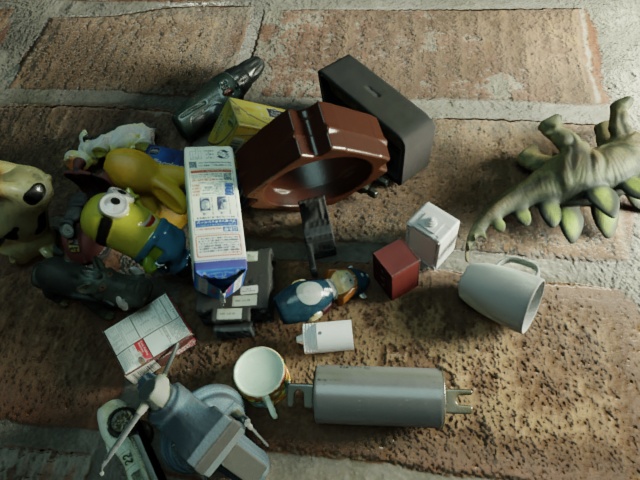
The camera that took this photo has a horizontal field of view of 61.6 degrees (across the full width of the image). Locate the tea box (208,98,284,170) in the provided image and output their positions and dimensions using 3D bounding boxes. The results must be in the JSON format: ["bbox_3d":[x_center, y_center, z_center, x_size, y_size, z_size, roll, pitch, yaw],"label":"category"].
[{"bbox_3d":[-0.090,-0.168,0.907,0.169,0.098,0.068,4,50,-38],"label":"tea box"}]

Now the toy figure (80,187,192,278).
[{"bbox_3d":[-0.268,-0.004,0.804,0.089,0.180,0.082,-50,22,3],"label":"toy figure"}]

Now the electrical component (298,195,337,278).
[{"bbox_3d":[-0.002,-0.003,0.851,0.048,0.074,0.119,-13,54,0],"label":"electrical component"}]

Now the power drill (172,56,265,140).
[{"bbox_3d":[-0.151,-0.249,1.023,0.232,0.086,0.207,-37,65,-15],"label":"power drill"}]

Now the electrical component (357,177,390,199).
[{"bbox_3d":[0.072,-0.109,0.935,0.094,0.021,0.063,33,56,23],"label":"electrical component"}]

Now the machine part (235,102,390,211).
[{"bbox_3d":[-0.012,-0.122,0.831,0.201,0.201,0.087,1,69,-45],"label":"machine part"}]

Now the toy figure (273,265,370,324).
[{"bbox_3d":[0.009,0.079,0.803,0.154,0.058,0.064,-21,94,-16],"label":"toy figure"}]

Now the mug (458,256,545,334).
[{"bbox_3d":[0.262,0.066,0.776,0.107,0.080,0.109,21,67,29],"label":"mug"}]

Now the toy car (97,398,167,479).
[{"bbox_3d":[-0.227,0.294,0.687,0.056,0.073,0.202,-29,59,-16],"label":"toy car"}]

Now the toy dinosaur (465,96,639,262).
[{"bbox_3d":[0.411,-0.101,0.852,0.472,0.105,0.199,-22,60,-5],"label":"toy dinosaur"}]

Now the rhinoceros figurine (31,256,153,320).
[{"bbox_3d":[-0.345,0.066,0.824,0.190,0.112,0.073,11,57,13],"label":"rhinoceros figurine"}]

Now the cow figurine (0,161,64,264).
[{"bbox_3d":[-0.477,-0.036,0.869,0.127,0.194,0.086,3,45,-34],"label":"cow figurine"}]

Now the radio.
[{"bbox_3d":[0.094,-0.208,0.937,0.073,0.131,0.230,-34,60,-14],"label":"radio"}]

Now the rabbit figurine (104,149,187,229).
[{"bbox_3d":[-0.280,-0.076,0.872,0.163,0.173,0.122,5,54,14],"label":"rabbit figurine"}]

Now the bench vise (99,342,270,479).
[{"bbox_3d":[-0.172,0.219,0.672,0.241,0.223,0.129,18,73,47],"label":"bench vise"}]

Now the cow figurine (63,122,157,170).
[{"bbox_3d":[-0.393,-0.180,1.011,0.167,0.068,0.098,-9,51,-3],"label":"cow figurine"}]

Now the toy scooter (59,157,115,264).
[{"bbox_3d":[-0.387,-0.058,0.893,0.075,0.135,0.184,3,59,6],"label":"toy scooter"}]

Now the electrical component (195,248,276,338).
[{"bbox_3d":[-0.127,0.082,0.822,0.115,0.058,0.134,-2,58,7],"label":"electrical component"}]

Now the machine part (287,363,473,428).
[{"bbox_3d":[0.077,0.204,0.708,0.243,0.079,0.079,1,58,7],"label":"machine part"}]

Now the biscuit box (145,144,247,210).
[{"bbox_3d":[-0.222,-0.114,0.954,0.203,0.059,0.063,13,60,14],"label":"biscuit box"}]
